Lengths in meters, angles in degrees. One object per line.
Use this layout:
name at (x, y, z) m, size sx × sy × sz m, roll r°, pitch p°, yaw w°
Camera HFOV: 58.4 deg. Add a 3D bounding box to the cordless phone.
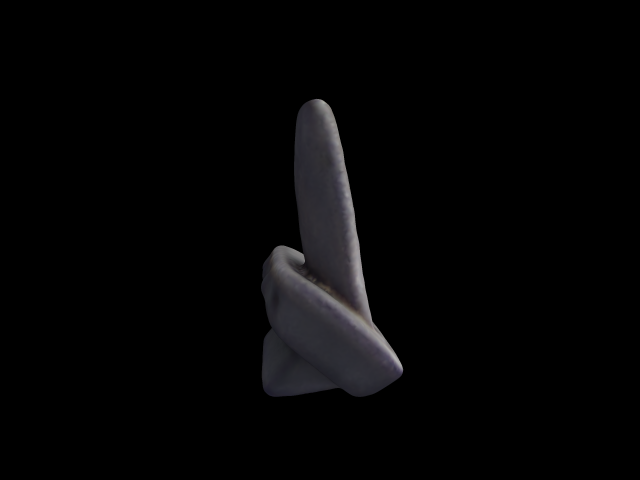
cordless phone at (0.004, 0.001, 0.400) m, size 0.094 × 0.185 × 0.147 m, roll -1°, pitch 7°, yaw -9°
